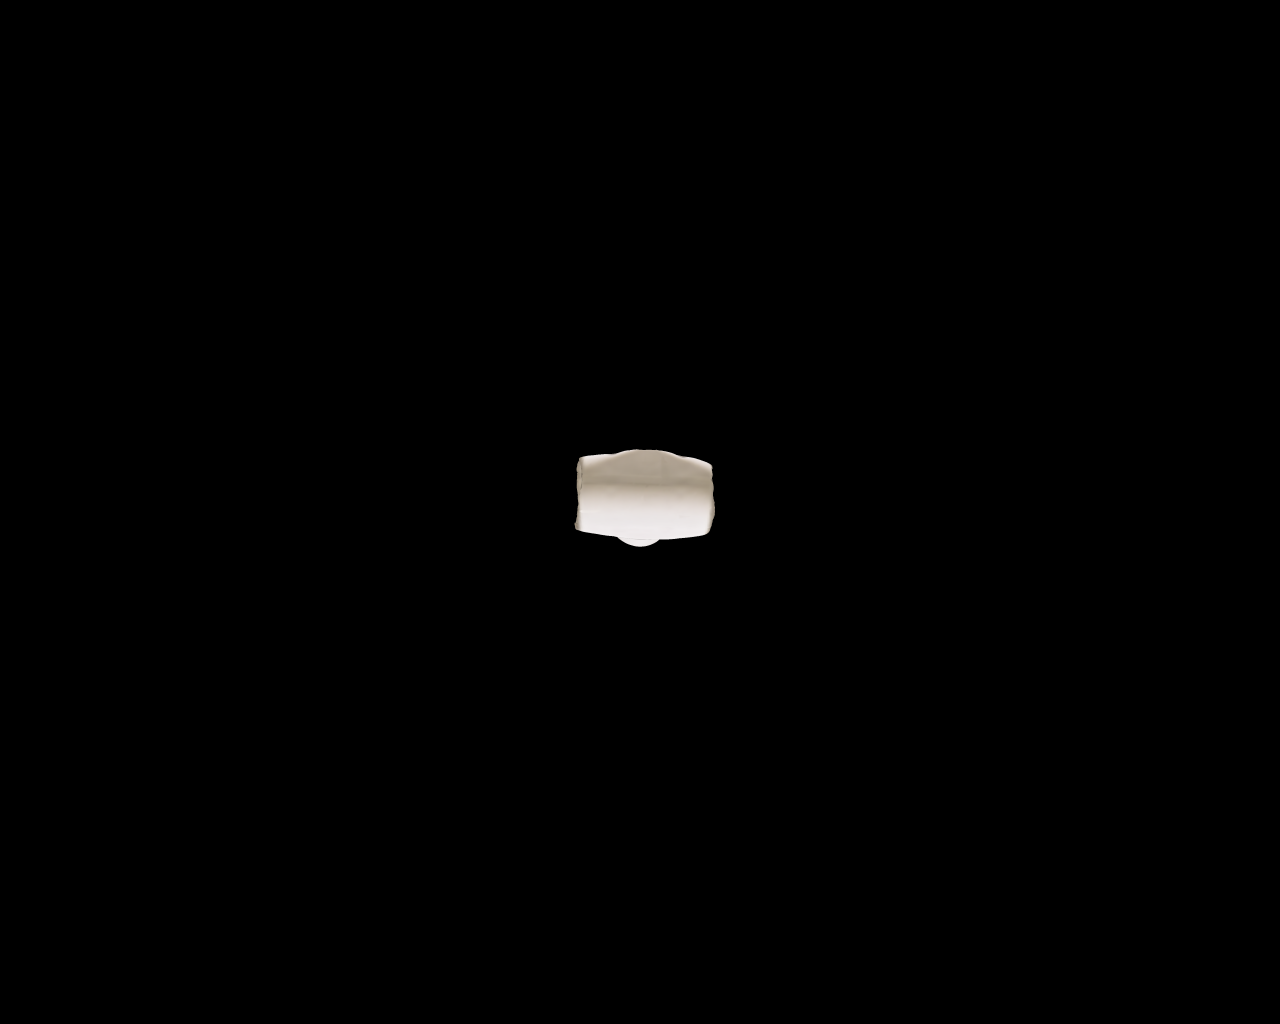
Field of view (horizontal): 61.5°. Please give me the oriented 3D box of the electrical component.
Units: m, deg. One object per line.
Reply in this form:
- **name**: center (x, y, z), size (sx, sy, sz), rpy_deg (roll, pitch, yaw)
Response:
- **electrical component**: center (0.001, -0.003, 0.650), size (0.077, 0.044, 0.079), rpy_deg (2, -23, -5)
